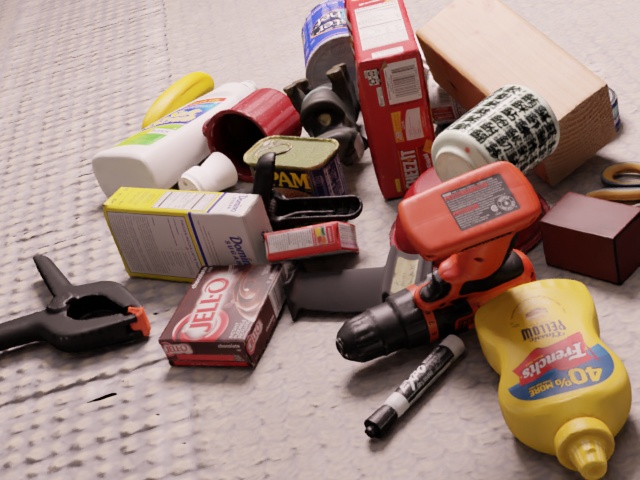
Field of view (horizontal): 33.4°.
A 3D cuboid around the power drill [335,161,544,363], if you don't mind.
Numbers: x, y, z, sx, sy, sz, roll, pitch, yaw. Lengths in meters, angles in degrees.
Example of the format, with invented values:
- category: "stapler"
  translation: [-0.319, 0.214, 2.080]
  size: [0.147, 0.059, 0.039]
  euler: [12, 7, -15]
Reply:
- category: "power drill"
  translation: [0.097, 0.024, 0.857]
  size: [0.184, 0.188, 0.057]
  euler: [-23, 64, -11]

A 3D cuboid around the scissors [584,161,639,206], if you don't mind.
- category: "scissors"
  translation: [0.352, -0.053, 1.014]
  size: [0.202, 0.016, 0.096]
  euler: [-6, 33, 16]

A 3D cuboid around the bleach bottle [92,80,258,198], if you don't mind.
- category: "bleach bottle"
  translation: [-0.164, -0.135, 1.333]
  size: [0.103, 0.068, 0.250]
  euler: [1, 32, 37]

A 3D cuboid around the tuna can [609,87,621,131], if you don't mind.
- category: "tuna can"
  translation: [0.281, -0.137, 1.160]
  size: [0.086, 0.034, 0.086]
  euler: [-12, 32, 7]

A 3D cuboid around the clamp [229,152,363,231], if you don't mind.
- category: "clamp"
  translation: [-0.054, -0.038, 1.074]
  size: [0.172, 0.120, 0.039]
  euler: [-19, 45, 41]

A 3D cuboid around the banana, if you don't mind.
- category: "banana"
  translation: [-0.187, -0.183, 1.412]
  size: [0.070, 0.037, 0.197]
  euler: [-49, 3, 44]

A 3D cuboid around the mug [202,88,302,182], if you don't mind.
- category: "mug"
  translation: [-0.083, -0.129, 1.259]
  size: [0.117, 0.093, 0.081]
  euler: [10, 35, 29]

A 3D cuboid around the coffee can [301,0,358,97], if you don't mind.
- category: "coffee can"
  translation: [0.030, -0.239, 1.366]
  size: [0.103, 0.103, 0.140]
  euler: [-13, 31, 5]

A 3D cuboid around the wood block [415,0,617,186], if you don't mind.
- category: "wood block"
  translation: [0.202, -0.164, 1.111]
  size: [0.090, 0.090, 0.206]
  euler: [-38, 53, -3]

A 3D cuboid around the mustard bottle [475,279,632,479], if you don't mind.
- category: "mustard bottle"
  translation: [0.180, 0.107, 0.803]
  size: [0.096, 0.058, 0.191]
  euler: [-15, 32, 5]

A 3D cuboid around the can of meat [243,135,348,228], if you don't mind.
- category: "can of meat"
  translation: [-0.021, -0.059, 1.127]
  size: [0.102, 0.084, 0.057]
  euler: [7, 39, 32]

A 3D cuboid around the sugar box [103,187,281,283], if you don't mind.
- category: "sugar box"
  translation: [-0.129, -0.003, 1.081]
  size: [0.176, 0.093, 0.048]
  euler: [3, 37, 27]

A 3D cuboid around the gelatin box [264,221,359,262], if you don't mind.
- category: "gelatin box"
  translation: [-0.007, 0.001, 1.038]
  size: [0.073, 0.030, 0.089]
  euler: [-9, -3, 14]

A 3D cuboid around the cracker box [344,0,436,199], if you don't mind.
- category: "cracker box"
  translation: [0.077, -0.170, 1.180]
  size: [0.072, 0.164, 0.213]
  euler: [-11, 32, 4]

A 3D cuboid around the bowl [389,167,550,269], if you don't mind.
- category: "bowl"
  translation: [0.142, -0.035, 1.045]
  size: [0.162, 0.055, 0.162]
  euler: [-12, 32, 7]

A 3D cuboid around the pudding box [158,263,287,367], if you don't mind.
- category: "pudding box"
  translation: [-0.087, 0.070, 0.999]
  size: [0.090, 0.039, 0.113]
  euler: [-1, 35, 22]

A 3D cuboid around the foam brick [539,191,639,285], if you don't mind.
- category: "foam brick"
  translation: [0.244, -0.002, 0.951]
  size: [0.078, 0.051, 0.052]
  euler: [19, 47, 43]

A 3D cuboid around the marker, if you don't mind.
- category: "marker"
  translation: [0.076, 0.119, 0.867]
  size: [0.020, 0.020, 0.121]
  euler: [16, 44, 41]

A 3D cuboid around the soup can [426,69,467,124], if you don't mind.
- category: "soup can"
  translation: [0.178, -0.170, 1.225]
  size: [0.102, 0.068, 0.068]
  euler: [-4, 34, 20]

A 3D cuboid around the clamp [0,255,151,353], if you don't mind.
- category: "clamp"
  translation: [-0.264, 0.079, 1.067]
  size: [0.210, 0.036, 0.164]
  euler: [8, 40, 34]
